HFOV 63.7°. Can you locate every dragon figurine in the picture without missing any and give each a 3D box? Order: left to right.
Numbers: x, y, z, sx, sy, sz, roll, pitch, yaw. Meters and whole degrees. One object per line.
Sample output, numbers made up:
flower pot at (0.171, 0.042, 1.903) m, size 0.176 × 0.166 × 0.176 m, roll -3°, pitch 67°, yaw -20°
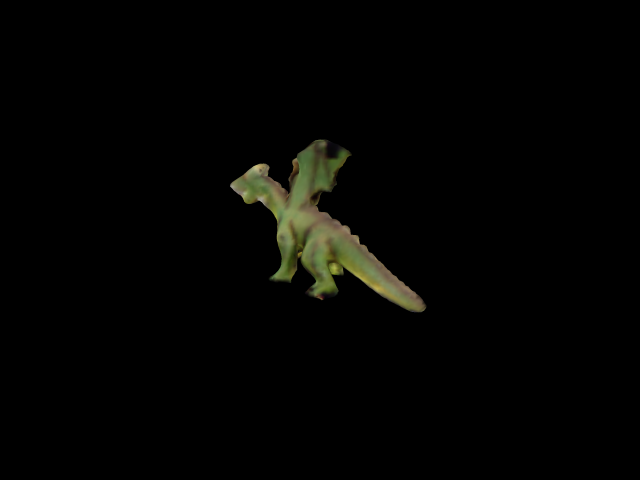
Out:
dragon figurine at (0.003, -0.043, 0.850) m, size 0.412 × 0.240 × 0.123 m, roll 12°, pitch 19°, yaw 37°
